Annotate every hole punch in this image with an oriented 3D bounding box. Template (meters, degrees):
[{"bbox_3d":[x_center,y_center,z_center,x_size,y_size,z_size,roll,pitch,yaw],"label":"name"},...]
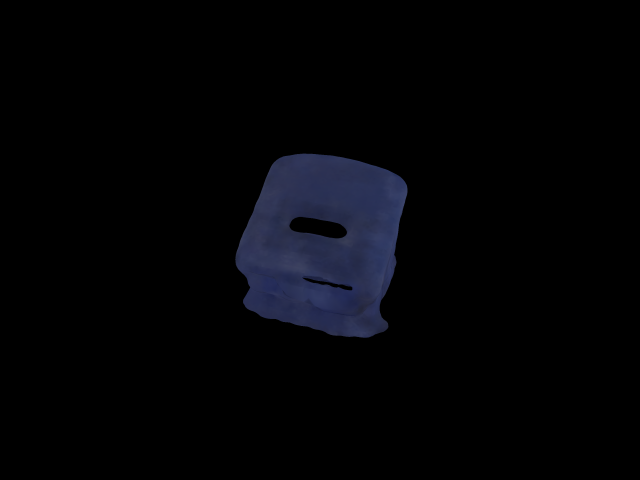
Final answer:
[{"bbox_3d":[0.004,0.001,0.400,0.108,0.091,0.101,11,39,14],"label":"hole punch"}]
